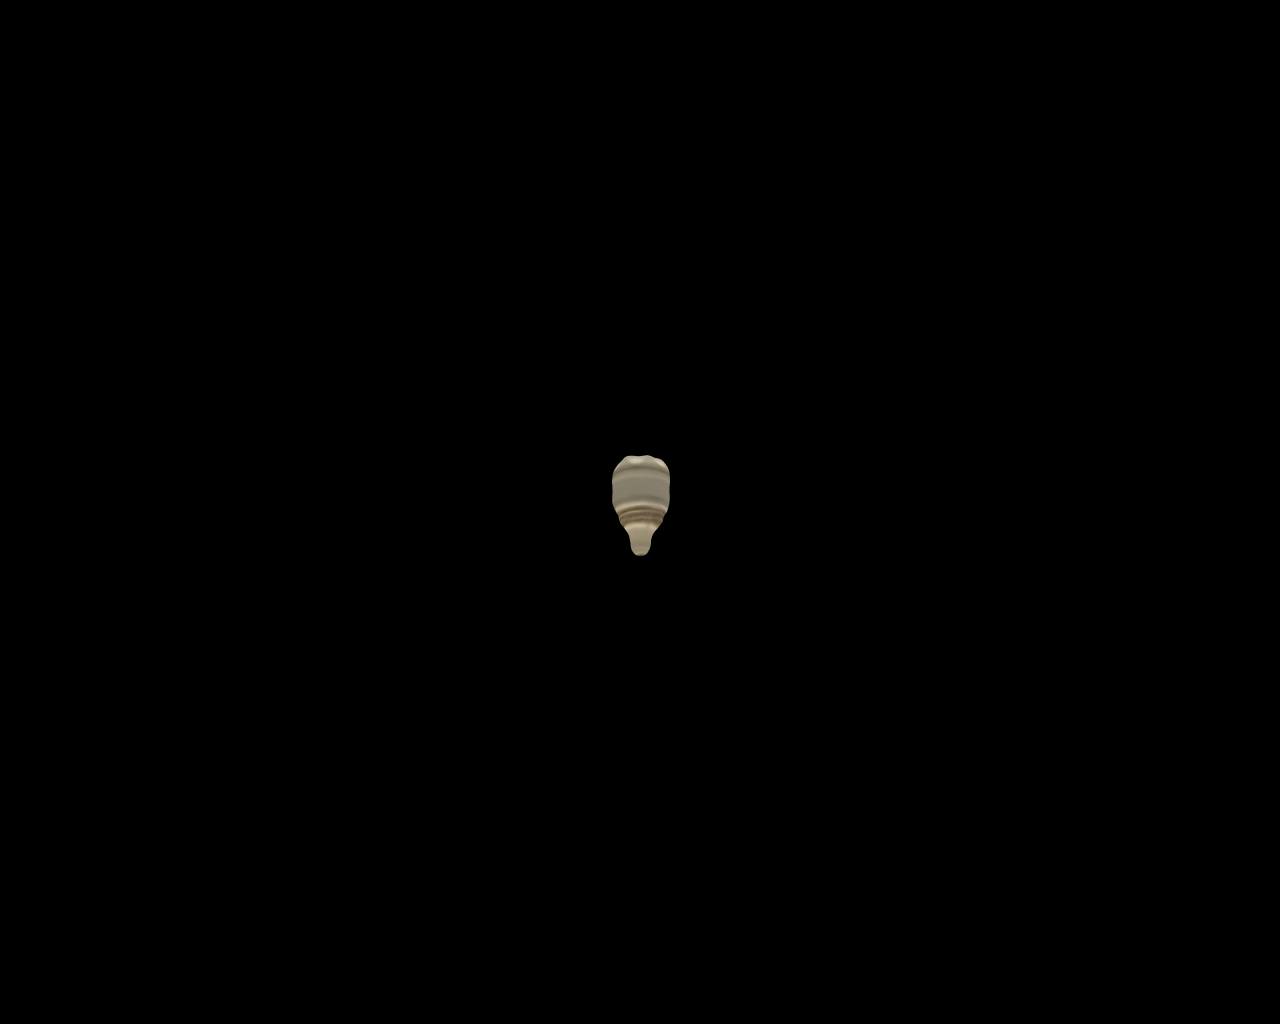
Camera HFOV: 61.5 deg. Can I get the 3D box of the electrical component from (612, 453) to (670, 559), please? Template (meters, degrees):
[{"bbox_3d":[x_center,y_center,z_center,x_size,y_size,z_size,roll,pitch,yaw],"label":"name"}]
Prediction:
[{"bbox_3d":[0.001,-0.003,0.650,0.035,0.061,0.035,0,-19,0],"label":"electrical component"}]
